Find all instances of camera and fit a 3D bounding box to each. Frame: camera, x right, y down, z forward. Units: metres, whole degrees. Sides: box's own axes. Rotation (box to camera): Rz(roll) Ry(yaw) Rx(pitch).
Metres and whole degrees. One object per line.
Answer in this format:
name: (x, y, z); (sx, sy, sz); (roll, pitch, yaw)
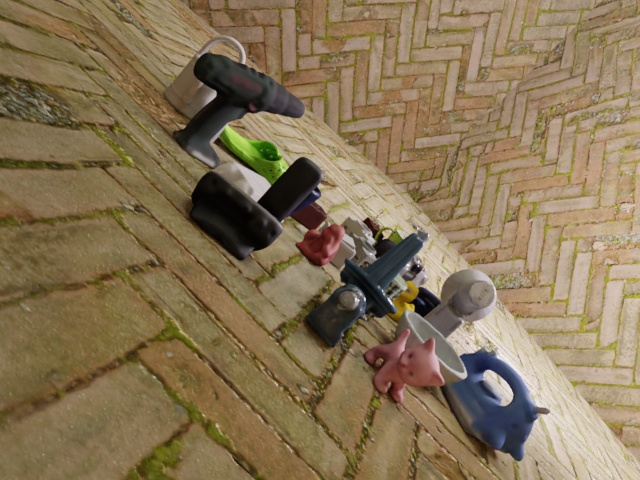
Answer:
camera: (0.215, 0.059, 1.544); (0.144, 0.100, 0.136); (28, 22, -49)

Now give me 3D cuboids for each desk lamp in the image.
desk lamp: (0.287, 0.159, 1.228); (0.118, 0.213, 0.204); (46, 14, 7)

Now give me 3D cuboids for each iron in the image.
iron: (0.329, 0.290, 1.119); (0.119, 0.141, 0.257); (35, 17, -34)

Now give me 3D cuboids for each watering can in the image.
watering can: (-0.247, -0.368, 1.268); (0.101, 0.194, 0.172); (34, 17, -36)

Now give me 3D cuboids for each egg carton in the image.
egg carton: (-0.130, -0.077, 1.024); (0.107, 0.069, 0.151); (53, 16, 30)

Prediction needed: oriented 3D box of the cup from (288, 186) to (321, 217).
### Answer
cup: (-0.061, -0.094, 1.211); (0.091, 0.095, 0.118); (45, 14, 3)

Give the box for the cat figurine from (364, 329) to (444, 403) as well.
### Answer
cat figurine: (0.142, 0.194, 0.914); (0.067, 0.117, 0.127); (37, 16, -27)

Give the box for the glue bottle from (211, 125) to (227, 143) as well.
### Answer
glue bottle: (-0.196, -0.288, 1.224); (0.037, 0.173, 0.078); (36, 16, -32)

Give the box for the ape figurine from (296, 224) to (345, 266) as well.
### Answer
ape figurine: (0.010, 0.004, 1.140); (0.076, 0.092, 0.077); (36, 16, -30)

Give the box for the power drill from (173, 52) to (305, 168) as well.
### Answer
power drill: (-0.167, -0.241, 1.099); (0.231, 0.208, 0.075); (32, 19, -42)

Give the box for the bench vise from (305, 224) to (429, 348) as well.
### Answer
bench vise: (0.092, 0.074, 0.907); (0.122, 0.219, 0.207); (43, 14, -8)

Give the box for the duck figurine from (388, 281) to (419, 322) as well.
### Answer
duck figurine: (0.185, 0.132, 1.280); (0.105, 0.086, 0.077); (33, 18, -38)

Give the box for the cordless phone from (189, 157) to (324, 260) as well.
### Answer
cordless phone: (-0.096, -0.077, 0.876); (0.148, 0.185, 0.094); (40, 15, -19)

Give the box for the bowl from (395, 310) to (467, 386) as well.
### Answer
bowl: (0.196, 0.217, 1.088); (0.168, 0.074, 0.167); (41, 14, -13)

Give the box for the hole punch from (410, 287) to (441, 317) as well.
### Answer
hole punch: (0.253, 0.163, 1.374); (0.108, 0.091, 0.101); (45, 14, 3)
